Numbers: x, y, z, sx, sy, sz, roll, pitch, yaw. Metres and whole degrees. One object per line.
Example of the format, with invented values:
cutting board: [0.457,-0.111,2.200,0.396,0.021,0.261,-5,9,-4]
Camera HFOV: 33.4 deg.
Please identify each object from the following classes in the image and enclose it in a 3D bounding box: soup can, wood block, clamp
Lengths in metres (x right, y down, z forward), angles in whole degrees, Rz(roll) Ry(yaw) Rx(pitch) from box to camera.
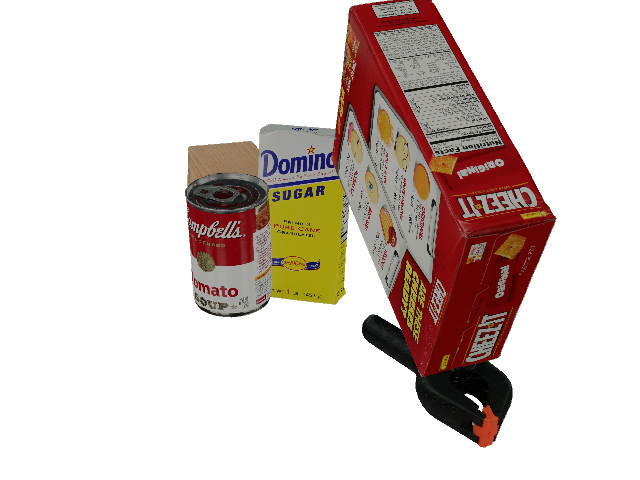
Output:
soup can: [-0.075,0.003,0.884,0.068,0.102,0.068,0,30,0]
wood block: [-0.095,-0.042,1.324,0.090,0.090,0.206,-6,29,-21]
clamp: [0.120,0.108,0.905,0.120,0.039,0.172,-12,35,-19]

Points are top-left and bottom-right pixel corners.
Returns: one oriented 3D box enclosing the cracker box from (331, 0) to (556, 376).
cracker box: [0.076,-0.040,0.752,0.072,0.214,0.164,-12,-36,-14]

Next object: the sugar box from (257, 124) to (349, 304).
sugar box: [-0.018,-0.028,1.097,0.093,0.176,0.048,5,16,13]
